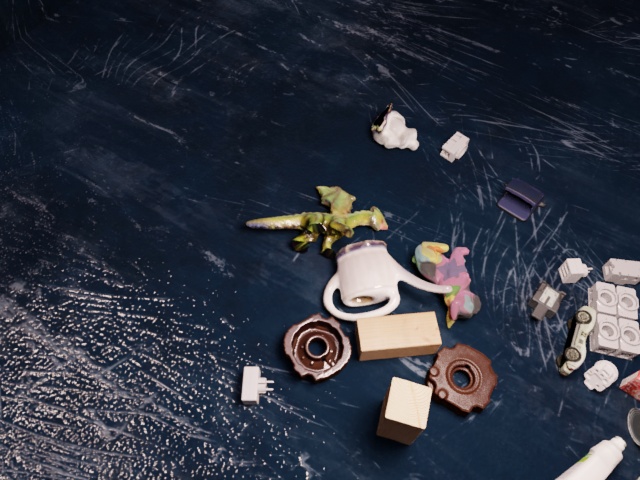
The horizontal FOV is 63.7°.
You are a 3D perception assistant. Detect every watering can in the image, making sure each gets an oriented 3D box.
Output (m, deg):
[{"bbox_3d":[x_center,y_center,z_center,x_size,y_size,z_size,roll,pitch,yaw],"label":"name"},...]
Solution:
[{"bbox_3d":[0.170,0.101,1.422,0.347,0.102,0.229,-15,59,9],"label":"watering can"}]

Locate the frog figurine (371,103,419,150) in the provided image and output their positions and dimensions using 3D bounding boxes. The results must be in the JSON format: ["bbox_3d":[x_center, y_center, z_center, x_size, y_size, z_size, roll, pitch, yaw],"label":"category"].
[{"bbox_3d":[0.259,-0.361,1.742,0.158,0.121,0.141,34,48,-21],"label":"frog figurine"}]

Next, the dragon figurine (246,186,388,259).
[{"bbox_3d":[0.005,-0.079,1.571,0.411,0.119,0.248,14,43,7],"label":"dragon figurine"}]
